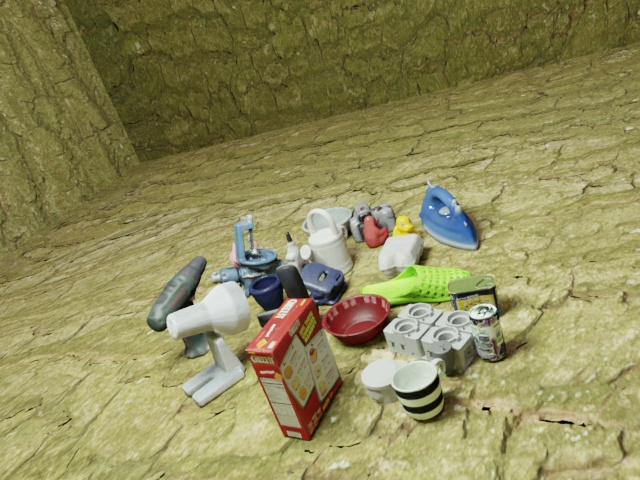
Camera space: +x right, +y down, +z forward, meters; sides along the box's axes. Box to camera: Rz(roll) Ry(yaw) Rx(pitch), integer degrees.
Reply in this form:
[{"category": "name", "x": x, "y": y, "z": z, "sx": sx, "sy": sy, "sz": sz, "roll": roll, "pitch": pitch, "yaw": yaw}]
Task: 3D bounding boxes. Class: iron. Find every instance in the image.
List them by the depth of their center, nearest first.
[{"category": "iron", "x": 0.357, "y": -0.077, "z": 1.579, "sx": 0.119, "sy": 0.142, "sz": 0.257, "roll": -22, "pitch": 24, "yaw": -7}]

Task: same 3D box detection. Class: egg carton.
[{"category": "egg carton", "x": 0.216, "y": 0.040, "z": 1.524, "sx": 0.107, "sy": 0.069, "sz": 0.150, "roll": -7, "pitch": 27, "yaw": 26}]

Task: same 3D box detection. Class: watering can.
[{"category": "watering can", "x": 0.016, "y": 0.006, "z": 1.590, "sx": 0.100, "sy": 0.194, "sz": 0.173, "roll": -9, "pitch": 26, "yaw": 23}]

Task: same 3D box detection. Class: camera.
[{"category": "camera", "x": 0.153, "y": -0.075, "z": 1.779, "sx": 0.143, "sy": 0.101, "sz": 0.136, "roll": -19, "pitch": 24, "yaw": 1}]

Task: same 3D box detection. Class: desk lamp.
[{"category": "desk lamp", "x": -0.241, "y": 0.224, "z": 1.290, "sx": 0.204, "sy": 0.214, "sz": 0.117, "roll": -33, "pitch": 27, "yaw": -29}]

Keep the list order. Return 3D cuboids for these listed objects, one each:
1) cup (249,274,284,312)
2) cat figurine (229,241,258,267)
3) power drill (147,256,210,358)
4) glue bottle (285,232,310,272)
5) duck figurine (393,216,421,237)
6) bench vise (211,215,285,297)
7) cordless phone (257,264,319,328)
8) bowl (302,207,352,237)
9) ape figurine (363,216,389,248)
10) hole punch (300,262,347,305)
[{"category": "cup", "x": -0.120, "y": 0.144, "z": 1.517, "sx": 0.118, "sy": 0.095, "sz": 0.091, "roll": -26, "pitch": 25, "yaw": -15}, {"category": "cat figurine", "x": -0.227, "y": 0.054, "z": 1.763, "sx": 0.067, "sy": 0.118, "sz": 0.128, "roll": 3, "pitch": 32, "yaw": 40}, {"category": "power drill", "x": -0.331, "y": 0.181, "z": 1.454, "sx": 0.075, "sy": 0.209, "sz": 0.230, "roll": -3, "pitch": 28, "yaw": 31}, {"category": "glue bottle", "x": -0.064, "y": 0.055, "z": 1.571, "sx": 0.037, "sy": 0.173, "sz": 0.078, "roll": -3, "pitch": 29, "yaw": 33}, {"category": "duck figurine", "x": 0.241, "y": -0.031, "z": 1.636, "sx": 0.077, "sy": 0.086, "sz": 0.104, "roll": -26, "pitch": 25, "yaw": -16}, {"category": "bench vise", "x": -0.214, "y": 0.051, "z": 1.632, "sx": 0.208, "sy": 0.220, "sz": 0.121, "roll": -34, "pitch": 28, "yaw": -30}, {"category": "cordless phone", "x": -0.090, "y": 0.144, "z": 1.384, "sx": 0.147, "sy": 0.185, "sz": 0.094, "roll": -16, "pitch": 24, "yaw": 7}, {"category": "bowl", "x": 0.031, "y": -0.037, "z": 1.819, "sx": 0.167, "sy": 0.075, "sz": 0.167, "roll": -16, "pitch": 24, "yaw": 8}, {"category": "ape figurine", "x": 0.157, "y": -0.030, "z": 1.689, "sx": 0.076, "sy": 0.092, "sz": 0.077, "roll": -36, "pitch": 29, "yaw": -32}, {"category": "hole punch", "x": 0.008, "y": 0.110, "z": 1.501, "sx": 0.100, "sy": 0.091, "sz": 0.109, "roll": -5, "pitch": 27, "yaw": 28}]
